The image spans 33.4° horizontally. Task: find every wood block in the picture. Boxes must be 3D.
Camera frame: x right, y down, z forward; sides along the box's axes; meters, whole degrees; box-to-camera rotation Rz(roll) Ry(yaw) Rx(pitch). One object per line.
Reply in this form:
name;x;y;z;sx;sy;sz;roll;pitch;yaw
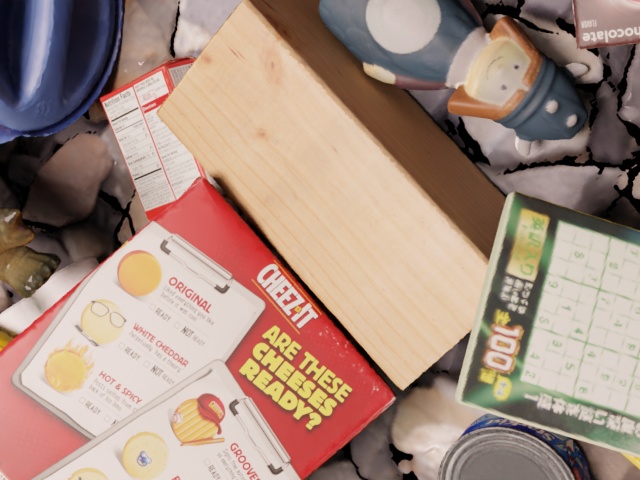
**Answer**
wood block;0.020;-0.032;0.596;0.206;0.090;0.090;48;119;7

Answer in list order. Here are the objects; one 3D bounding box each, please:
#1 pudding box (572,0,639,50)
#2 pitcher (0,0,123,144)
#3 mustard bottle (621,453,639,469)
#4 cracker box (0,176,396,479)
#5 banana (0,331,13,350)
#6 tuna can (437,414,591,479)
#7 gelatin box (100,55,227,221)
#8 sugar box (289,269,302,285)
pudding box;0.178;-0.144;0.514;0.114;0.039;0.090;-2;105;28
pitcher;-0.253;-0.168;0.687;0.243;0.149;0.145;19;127;25
mustard bottle;0.244;0.152;0.550;0.192;0.058;0.096;30;108;17
cracker box;-0.092;0.094;0.602;0.213;0.072;0.164;-41;95;-2
banana;-0.205;0.103;0.718;0.198;0.037;0.070;26;119;19
tuna can;0.115;0.144;0.629;0.086;0.033;0.086;8;107;25
gelatin box;-0.093;-0.062;0.672;0.073;0.030;0.089;-16;96;46
sugar box;-0.079;0.093;0.662;0.176;0.048;0.093;-22;94;-4
